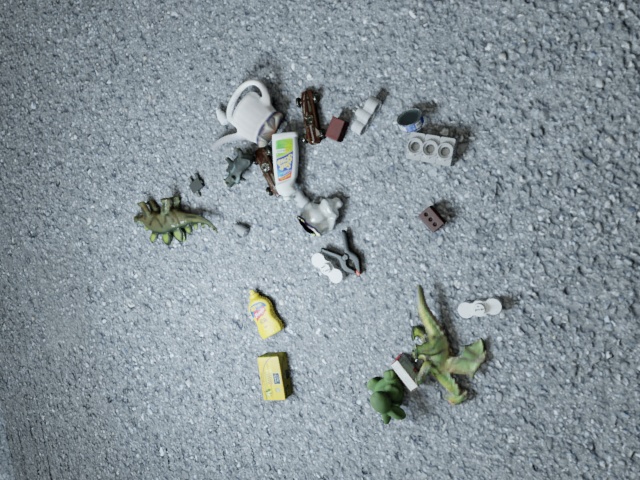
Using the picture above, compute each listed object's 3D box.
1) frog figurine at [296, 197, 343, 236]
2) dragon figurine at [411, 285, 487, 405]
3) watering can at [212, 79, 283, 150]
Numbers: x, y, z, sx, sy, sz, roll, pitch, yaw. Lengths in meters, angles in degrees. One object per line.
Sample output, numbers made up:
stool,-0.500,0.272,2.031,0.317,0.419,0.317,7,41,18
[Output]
frog figurine,0.006,-0.094,1.871,0.139,0.120,0.161,36,71,25
dragon figurine,0.429,0.359,1.719,0.243,0.123,0.408,2,96,6
watering can,-0.274,-0.434,1.958,0.226,0.105,0.342,41,118,13
